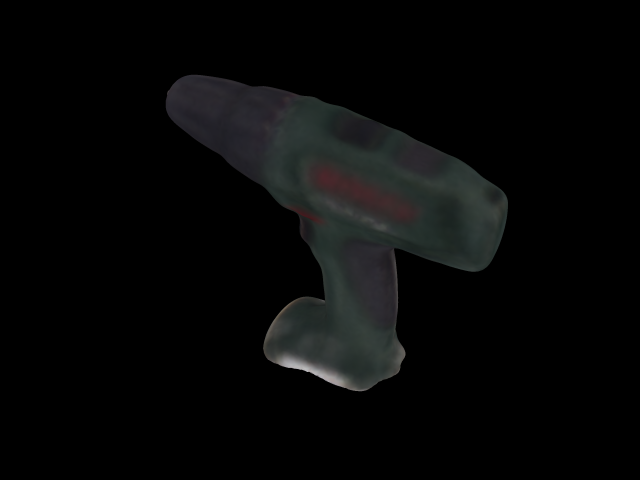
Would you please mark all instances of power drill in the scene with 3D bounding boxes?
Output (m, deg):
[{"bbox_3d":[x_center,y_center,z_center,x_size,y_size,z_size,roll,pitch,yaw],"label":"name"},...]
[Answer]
[{"bbox_3d":[0.004,0.001,0.400,0.229,0.208,0.076,14,40,18],"label":"power drill"}]
